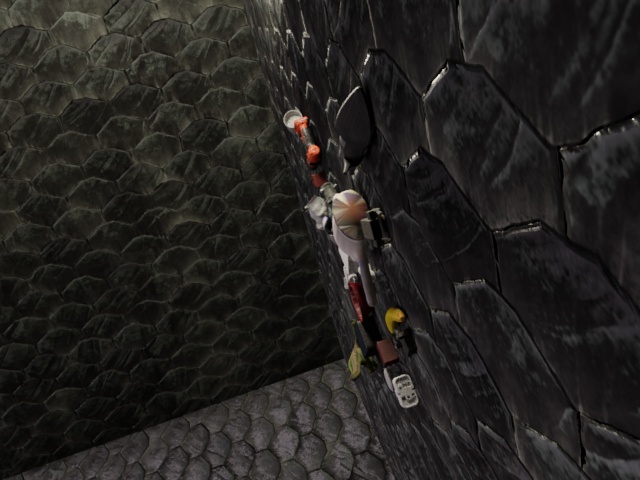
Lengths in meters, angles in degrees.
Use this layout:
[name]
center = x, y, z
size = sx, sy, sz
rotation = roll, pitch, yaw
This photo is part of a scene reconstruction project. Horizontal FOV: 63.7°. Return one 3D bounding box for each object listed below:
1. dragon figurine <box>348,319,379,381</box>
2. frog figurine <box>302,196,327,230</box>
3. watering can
[dragon figurine]
center = 0.159, 0.467, 2.225
size = 0.407, 0.122, 0.245
rotation = 35, -140, -74
[frog figurine]
center = 0.007, -0.116, 2.306
size = 0.159, 0.124, 0.136
rotation = 37, 166, -4
[watering can]
center = 0.104, 0.004, 1.479
size = 0.220, 0.104, 0.354
rotation = 86, 166, -65
